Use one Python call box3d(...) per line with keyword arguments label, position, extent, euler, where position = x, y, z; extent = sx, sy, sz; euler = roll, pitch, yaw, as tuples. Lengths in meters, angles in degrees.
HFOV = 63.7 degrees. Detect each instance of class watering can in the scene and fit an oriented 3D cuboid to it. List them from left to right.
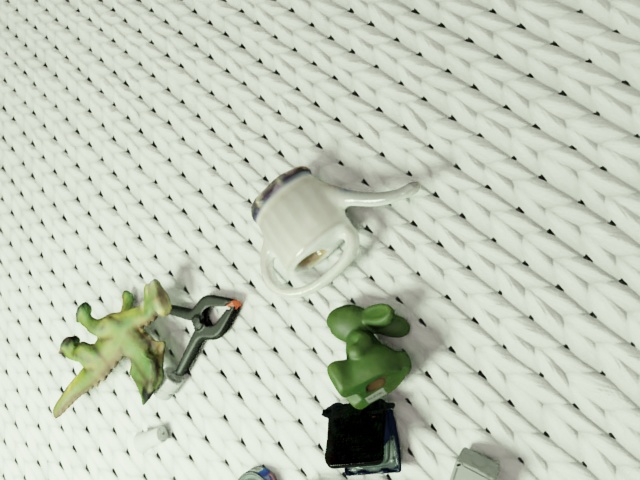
box3d(label="watering can", position=(0.003, -0.048, 0.959), extent=(0.344, 0.103, 0.227), euler=(-42, 67, 16))

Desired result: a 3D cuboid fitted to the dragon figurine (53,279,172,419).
box3d(label="dragon figurine", position=(-0.436, 0.260, 1.112), extent=(0.245, 0.121, 0.409), euler=(27, 96, 33))
